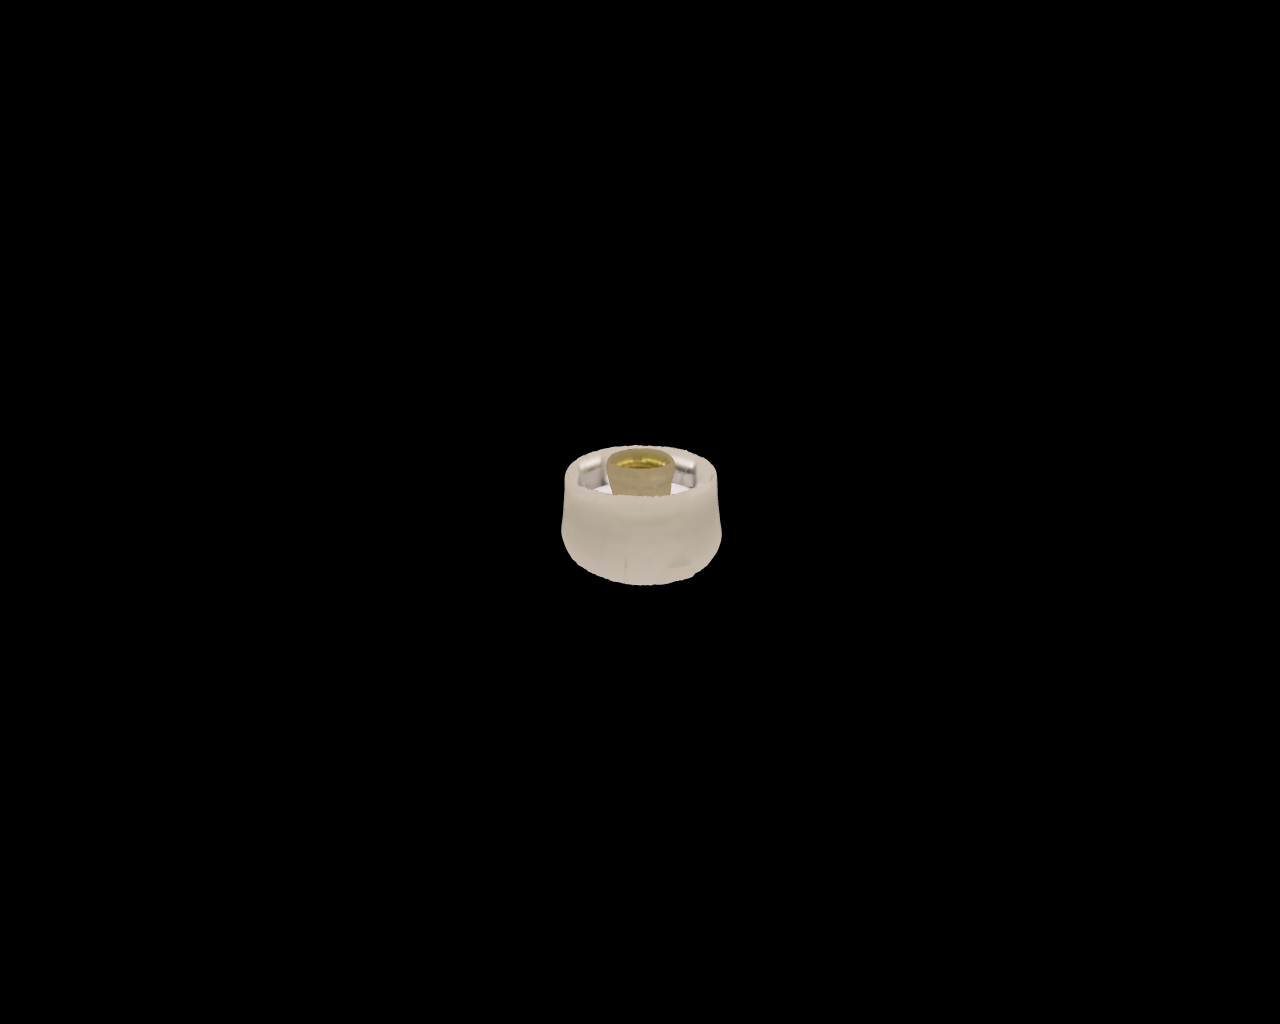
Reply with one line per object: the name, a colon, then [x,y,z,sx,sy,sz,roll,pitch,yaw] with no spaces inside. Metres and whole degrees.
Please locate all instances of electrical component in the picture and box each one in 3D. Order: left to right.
electrical component: [0.001,-0.003,0.650,0.099,0.064,0.099,0,22,0]
